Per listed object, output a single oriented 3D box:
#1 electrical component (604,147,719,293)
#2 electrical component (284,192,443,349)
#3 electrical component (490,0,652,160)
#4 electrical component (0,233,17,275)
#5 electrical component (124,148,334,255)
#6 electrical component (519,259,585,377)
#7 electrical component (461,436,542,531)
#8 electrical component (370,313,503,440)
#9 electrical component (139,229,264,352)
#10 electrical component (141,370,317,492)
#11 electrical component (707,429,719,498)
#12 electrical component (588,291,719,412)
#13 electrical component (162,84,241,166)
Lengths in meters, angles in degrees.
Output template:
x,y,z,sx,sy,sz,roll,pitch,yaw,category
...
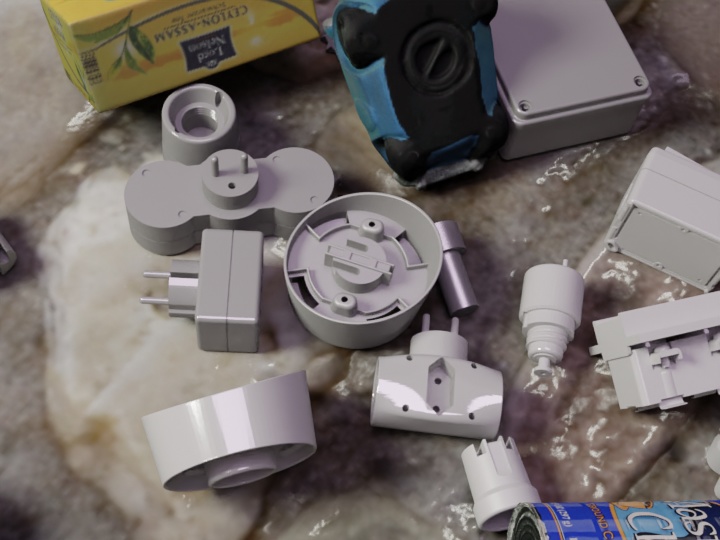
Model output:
x,y,z,sx,sy,sz,roll,pitch,yaw,category
0.228,-0.034,0.737,0.096,0.061,0.061,26,62,8,electrical component
0.000,0.000,0.694,0.099,0.064,0.099,2,62,-4,electrical component
0.140,-0.147,0.792,0.109,0.056,0.108,-14,64,-13,electrical component
-0.250,-0.018,0.694,0.040,0.040,0.046,-37,77,-22,electrical component
-0.086,-0.055,0.710,0.138,0.073,0.052,-7,63,-9,electrical component
0.124,0.032,0.703,0.040,0.040,0.078,12,61,1,electrical component
0.084,0.129,0.649,0.040,0.040,0.046,-10,57,-11,electrical component
0.049,0.064,0.677,0.077,0.043,0.079,7,62,-2,electrical component
-0.102,0.013,0.687,0.077,0.047,0.065,3,62,-4,electrical component
-0.074,0.090,0.623,0.099,0.099,0.064,-12,70,-12,electrical component
0.256,0.106,0.667,0.058,0.057,0.078,32,63,11,electrical component
0.220,0.048,0.687,0.121,0.078,0.063,-11,82,-11,electrical component
-0.110,-0.095,0.744,0.055,0.047,0.055,2,62,-4,electrical component
